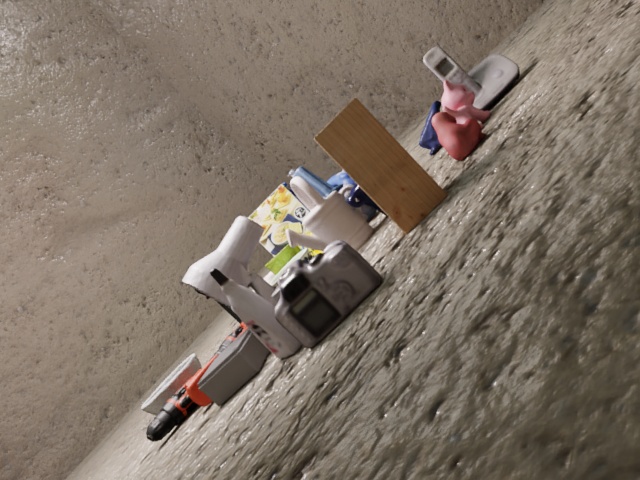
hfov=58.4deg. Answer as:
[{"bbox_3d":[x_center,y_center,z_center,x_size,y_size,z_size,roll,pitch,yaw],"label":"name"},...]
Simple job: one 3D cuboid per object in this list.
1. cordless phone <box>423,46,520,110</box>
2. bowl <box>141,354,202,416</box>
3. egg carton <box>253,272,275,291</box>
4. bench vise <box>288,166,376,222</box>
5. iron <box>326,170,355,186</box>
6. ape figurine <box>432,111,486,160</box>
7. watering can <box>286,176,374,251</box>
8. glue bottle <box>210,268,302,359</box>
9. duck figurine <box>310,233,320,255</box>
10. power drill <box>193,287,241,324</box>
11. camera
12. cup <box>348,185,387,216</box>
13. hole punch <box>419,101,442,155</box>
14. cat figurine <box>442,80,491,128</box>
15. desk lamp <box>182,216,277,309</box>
[{"bbox_3d":[0.330,-0.377,1.264,0.147,0.185,0.094,-45,5,1],"label":"cordless phone"},{"bbox_3d":[-0.321,0.344,1.306,0.167,0.075,0.167,-44,5,5],"label":"bowl"},{"bbox_3d":[-0.116,0.121,1.503,0.107,0.069,0.150,-47,5,-22],"label":"egg carton"},{"bbox_3d":[0.029,-0.116,1.397,0.122,0.220,0.207,-49,6,-40],"label":"bench vise"},{"bbox_3d":[0.059,-0.111,1.572,0.119,0.141,0.258,-48,6,-35],"label":"iron"},{"bbox_3d":[0.238,-0.192,1.022,0.076,0.092,0.077,-47,5,-26],"label":"ape figurine"},{"bbox_3d":[0.005,-0.050,1.178,0.173,0.194,0.100,-48,6,-30],"label":"watering can"},{"bbox_3d":[-0.100,0.106,0.857,0.037,0.173,0.078,-48,6,-34],"label":"glue bottle"},{"bbox_3d":[0.012,0.005,1.309,0.104,0.086,0.078,-41,6,40],"label":"duck figurine"},{"bbox_3d":[-0.239,0.152,1.452,0.076,0.208,0.229,-46,5,-10],"label":"power drill"},{"bbox_3d":[0.001,0.060,0.818,0.143,0.101,0.137,-44,5,7],"label":"camera"},{"bbox_3d":[0.116,-0.087,1.147,0.118,0.095,0.091,-48,6,-31],"label":"cup"},{"bbox_3d":[0.279,-0.274,1.399,0.101,0.091,0.109,-42,5,29],"label":"hole punch"},{"bbox_3d":[0.283,-0.271,1.170,0.067,0.118,0.128,-40,7,42],"label":"cat figurine"},{"bbox_3d":[-0.122,0.072,1.089,0.203,0.213,0.118,-46,5,-14],"label":"desk lamp"}]
